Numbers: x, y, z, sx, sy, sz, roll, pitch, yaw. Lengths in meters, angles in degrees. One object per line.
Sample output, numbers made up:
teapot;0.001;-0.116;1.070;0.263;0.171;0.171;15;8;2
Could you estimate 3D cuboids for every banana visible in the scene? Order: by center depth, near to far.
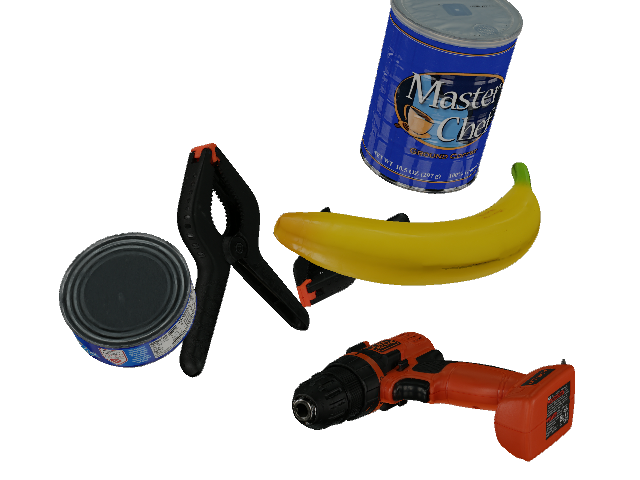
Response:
banana;0.068;-0.002;0.642;0.197;0.037;0.070;-12;45;-33

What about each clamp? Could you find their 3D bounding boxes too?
clamp;-0.081;0.012;1.016;0.036;0.210;0.164;-8;0;41
clamp;0.030;0.014;1.229;0.120;0.039;0.171;-5;36;28

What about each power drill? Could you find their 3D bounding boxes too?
power drill;0.093;0.122;0.849;0.188;0.057;0.184;9;16;33

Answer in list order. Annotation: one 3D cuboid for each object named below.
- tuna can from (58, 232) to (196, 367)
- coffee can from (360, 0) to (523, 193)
tuna can;-0.125;0.039;0.700;0.086;0.086;0.034;0;-32;5
coffee can;0.094;-0.124;0.858;0.102;0.140;0.103;7;38;-6
